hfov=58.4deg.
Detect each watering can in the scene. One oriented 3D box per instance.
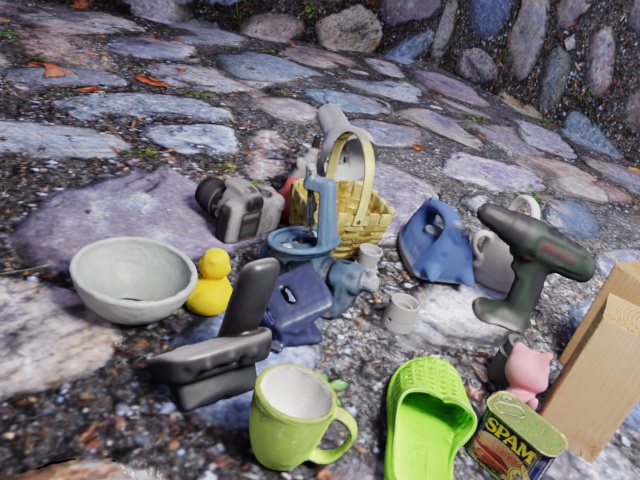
[{"bbox_3d":[0.392,0.001,1.156,0.173,0.194,0.100,-4,35,-35],"label":"watering can"}]

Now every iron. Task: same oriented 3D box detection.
[{"bbox_3d":[0.232,-0.018,1.156,0.119,0.141,0.258,8,29,-17],"label":"iron"}]

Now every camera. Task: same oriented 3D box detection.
[{"bbox_3d":[-0.158,-0.076,1.085,0.136,0.101,0.144,33,32,28],"label":"camera"}]

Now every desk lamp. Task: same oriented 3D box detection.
[{"bbox_3d":[0.022,-0.175,1.245,0.118,0.213,0.202,1,32,-28],"label":"desk lamp"}]

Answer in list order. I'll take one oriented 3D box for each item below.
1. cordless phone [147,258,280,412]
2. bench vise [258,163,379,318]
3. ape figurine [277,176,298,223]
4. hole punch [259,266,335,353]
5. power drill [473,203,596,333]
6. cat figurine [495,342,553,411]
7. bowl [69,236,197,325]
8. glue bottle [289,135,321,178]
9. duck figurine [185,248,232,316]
[{"bbox_3d":[-0.122,0.102,0.694,0.148,0.185,0.093,-13,40,-44],"label":"cordless phone"},{"bbox_3d":[0.012,-0.002,0.918,0.207,0.220,0.121,21,28,7],"label":"bench vise"},{"bbox_3d":[-0.059,-0.086,1.168,0.077,0.092,0.076,35,33,31],"label":"ape figurine"},{"bbox_3d":[-0.043,0.098,0.846,0.101,0.091,0.108,-1,33,-31],"label":"hole punch"},{"bbox_3d":[0.356,0.055,1.022,0.229,0.208,0.075,16,28,-2],"label":"power drill"},{"bbox_3d":[0.289,0.207,0.806,0.067,0.118,0.128,21,28,8],"label":"cat figurine"},{"bbox_3d":[-0.259,0.067,0.798,0.167,0.075,0.167,13,28,-7],"label":"bowl"},{"bbox_3d":[-0.027,-0.140,1.197,0.078,0.173,0.037,8,29,-17],"label":"glue bottle"},{"bbox_3d":[-0.163,0.056,0.860,0.077,0.086,0.104,15,28,-5],"label":"duck figurine"}]
